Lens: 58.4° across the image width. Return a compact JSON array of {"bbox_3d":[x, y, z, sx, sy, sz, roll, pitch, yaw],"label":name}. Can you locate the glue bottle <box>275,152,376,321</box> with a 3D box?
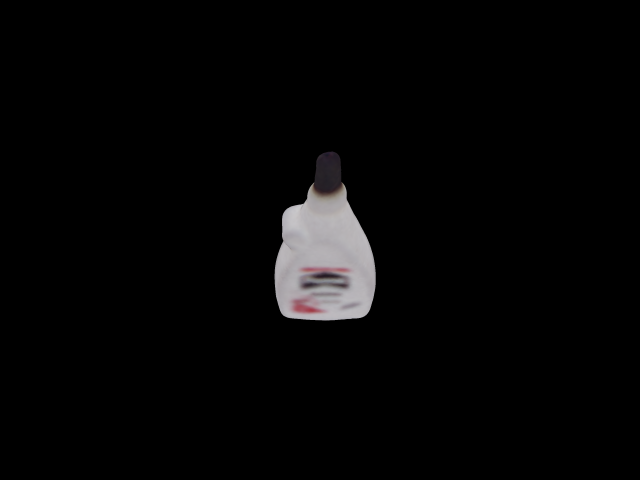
[{"bbox_3d":[0.004,0.001,0.400,0.078,0.173,0.037,-3,54,-2],"label":"glue bottle"}]
